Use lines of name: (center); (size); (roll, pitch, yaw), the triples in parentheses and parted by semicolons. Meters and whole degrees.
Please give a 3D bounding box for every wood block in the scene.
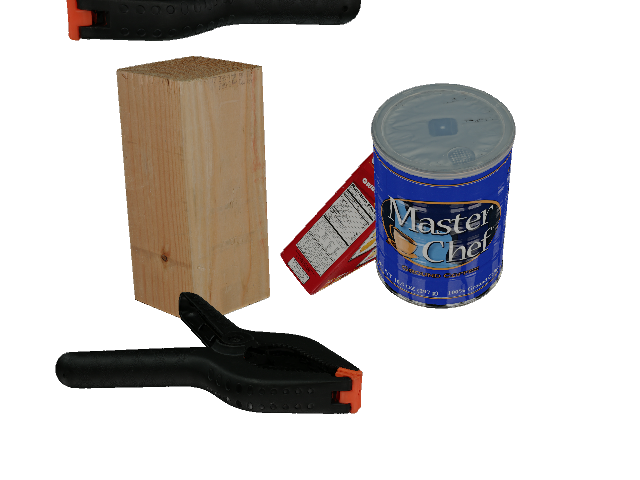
wood block: (-0.107, -0.046, 0.915); (0.091, 0.206, 0.090); (17, 26, 40)

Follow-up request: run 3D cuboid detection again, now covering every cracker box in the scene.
cracker box: (0.069, -0.044, 1.250); (0.163, 0.072, 0.214); (-26, -17, -52)

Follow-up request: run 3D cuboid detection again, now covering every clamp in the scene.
clamp: (-0.075, -0.150, 0.650); (0.171, 0.039, 0.120); (-8, 22, -24)
clamp: (-0.063, 0.084, 0.785); (0.210, 0.036, 0.164); (8, 20, 19)

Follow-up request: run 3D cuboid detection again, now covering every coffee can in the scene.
coffee can: (0.091, -0.033, 0.809); (0.103, 0.140, 0.103); (-3, 45, 2)
